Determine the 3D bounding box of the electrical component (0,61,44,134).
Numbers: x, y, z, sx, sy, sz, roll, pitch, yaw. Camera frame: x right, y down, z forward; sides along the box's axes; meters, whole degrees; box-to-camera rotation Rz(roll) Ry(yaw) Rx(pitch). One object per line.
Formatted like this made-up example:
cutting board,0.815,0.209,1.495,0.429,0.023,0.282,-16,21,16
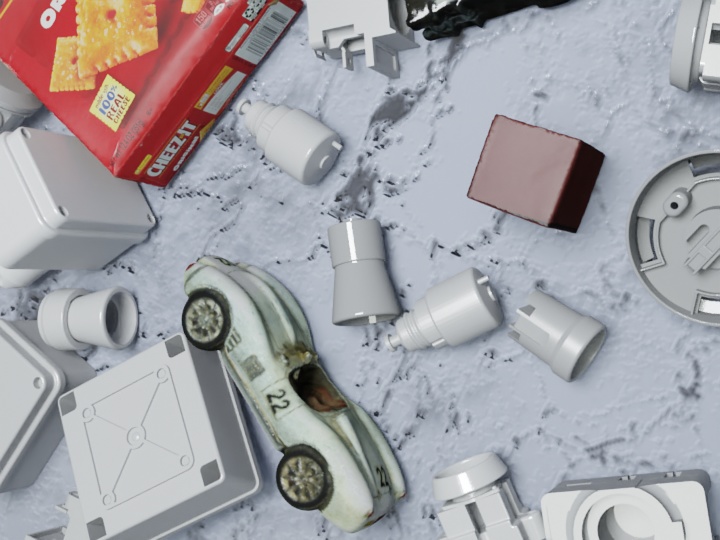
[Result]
electrical component,-0.274,-0.132,0.776,0.051,0.080,0.080,-42,74,21

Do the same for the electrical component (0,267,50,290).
electrical component,-0.238,-0.017,0.777,0.062,0.043,0.043,-35,77,16

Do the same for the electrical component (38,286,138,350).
electrical component,-0.191,0.034,0.756,0.055,0.045,0.045,-2,88,22

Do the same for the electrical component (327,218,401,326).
electrical component,0.000,0.000,0.684,0.044,0.044,0.065,-12,79,21

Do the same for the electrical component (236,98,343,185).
electrical component,-0.049,-0.088,0.705,0.078,0.040,0.040,36,101,19

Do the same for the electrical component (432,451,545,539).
electrical component,0.073,0.143,0.648,0.066,0.048,0.055,-24,87,20

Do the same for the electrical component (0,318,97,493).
electrical component,-0.255,0.098,0.773,0.078,0.057,0.113,38,102,18

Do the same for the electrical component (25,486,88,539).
electrical component,-0.186,0.188,0.751,0.081,0.042,0.063,20,94,20

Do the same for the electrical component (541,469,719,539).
electrical component,0.153,0.145,0.609,0.089,0.056,0.050,-10,85,21

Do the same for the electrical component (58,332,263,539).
electrical component,-0.132,0.113,0.708,0.109,0.056,0.108,-28,64,15

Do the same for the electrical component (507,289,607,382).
electrical component,0.116,0.038,0.637,0.046,0.040,0.040,35,101,25

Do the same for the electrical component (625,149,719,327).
electrical component,0.197,-0.019,0.589,0.099,0.064,0.099,5,103,22

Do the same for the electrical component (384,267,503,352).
electrical component,0.051,0.029,0.662,0.078,0.040,0.040,-28,79,19

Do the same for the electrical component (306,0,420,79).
electrical component,0.000,-0.163,0.687,0.064,0.042,0.081,-6,86,23

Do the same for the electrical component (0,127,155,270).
electrical component,-0.201,-0.047,0.726,0.057,0.113,0.078,-33,77,20

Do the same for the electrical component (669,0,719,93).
electrical component,0.205,-0.125,0.597,0.057,0.058,0.078,10,92,19
